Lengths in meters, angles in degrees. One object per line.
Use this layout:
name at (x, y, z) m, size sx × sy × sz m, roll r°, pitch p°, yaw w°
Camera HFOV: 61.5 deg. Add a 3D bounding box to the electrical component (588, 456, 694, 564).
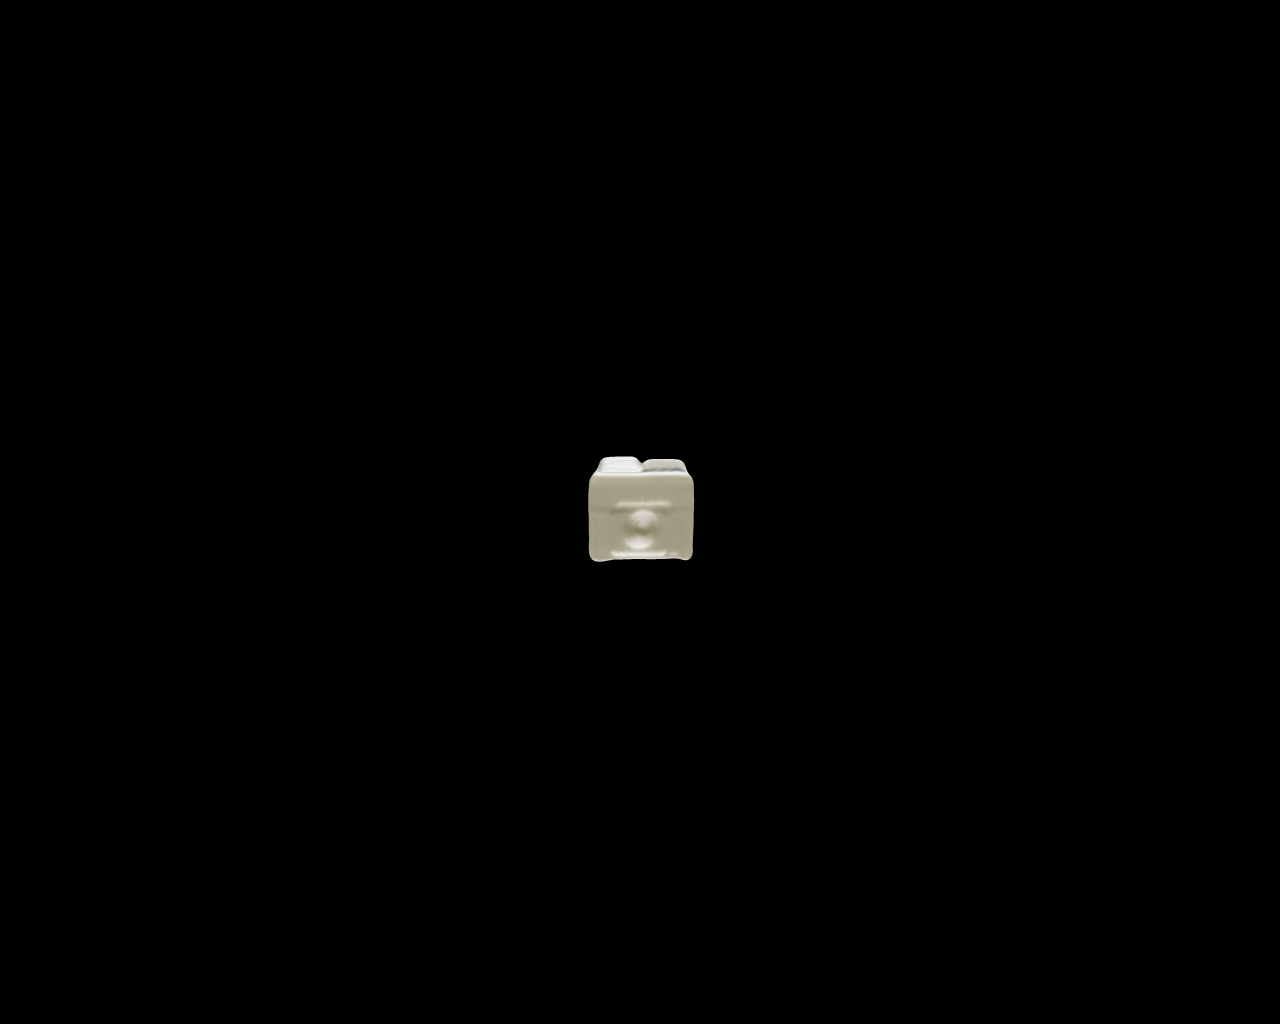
electrical component at (0.001, -0.003, 0.650) m, size 0.062 × 0.061 × 0.096 m, roll 0°, pitch 5°, yaw 0°
